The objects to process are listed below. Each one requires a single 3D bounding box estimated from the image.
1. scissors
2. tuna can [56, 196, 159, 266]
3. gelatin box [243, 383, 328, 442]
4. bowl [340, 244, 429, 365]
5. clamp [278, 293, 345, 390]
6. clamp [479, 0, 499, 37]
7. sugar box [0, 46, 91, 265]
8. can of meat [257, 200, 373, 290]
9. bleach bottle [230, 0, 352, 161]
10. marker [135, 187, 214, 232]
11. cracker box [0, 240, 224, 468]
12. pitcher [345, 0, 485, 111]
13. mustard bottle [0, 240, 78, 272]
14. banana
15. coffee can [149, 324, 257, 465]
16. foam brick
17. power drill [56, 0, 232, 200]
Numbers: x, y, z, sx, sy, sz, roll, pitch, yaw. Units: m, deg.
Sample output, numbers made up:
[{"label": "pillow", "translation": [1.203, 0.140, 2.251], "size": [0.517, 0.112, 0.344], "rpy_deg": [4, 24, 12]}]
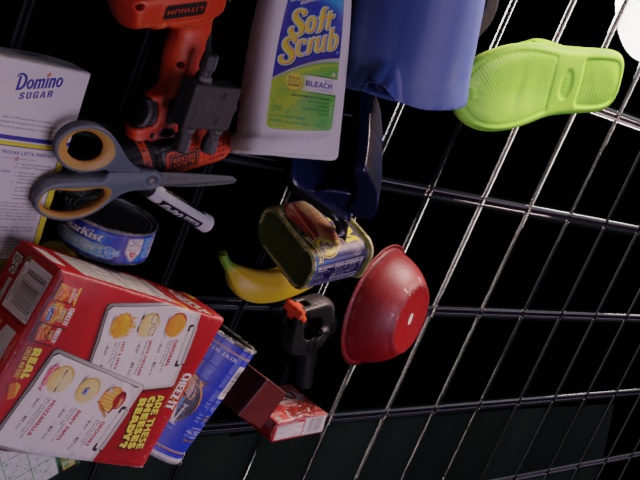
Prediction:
[{"label": "scissors", "translation": [-0.153, -0.068, 0.915], "size": [0.201, 0.016, 0.096], "rpy_deg": [-18, 130, -34]}, {"label": "tuna can", "translation": [-0.189, -0.010, 0.949], "size": [0.085, 0.086, 0.034], "rpy_deg": [2, 116, -48]}, {"label": "gelatin box", "translation": [-0.047, 0.204, 1.270], "size": [0.089, 0.073, 0.030], "rpy_deg": [0, 115, -47]}, {"label": "bowl", "translation": [0.090, 0.089, 1.320], "size": [0.161, 0.055, 0.162], "rpy_deg": [-42, 143, -43]}, {"label": "clamp", "translation": [-0.013, 0.118, 1.264], "size": [0.120, 0.039, 0.171], "rpy_deg": [-59, 151, -3]}, {"label": "clamp", "translation": [0.172, -0.298, 1.176], "size": [0.164, 0.036, 0.210], "rpy_deg": [18, 103, -52]}, {"label": "sugar box", "translation": [-0.258, -0.067, 0.868], "size": [0.093, 0.048, 0.176], "rpy_deg": [5, 109, -49]}, {"label": "can of meat", "translation": [-0.008, 0.001, 1.143], "size": [0.083, 0.102, 0.058], "rpy_deg": [-13, 142, -39]}, {"label": "bleach bottle", "translation": [-0.022, -0.201, 0.978], "size": [0.102, 0.068, 0.251], "rpy_deg": [3, 95, -24]}, {"label": "marker", "translation": [-0.144, -0.037, 1.034], "size": [0.020, 0.020, 0.121], "rpy_deg": [-56, 143, -1]}, {"label": "cracker box", "translation": [-0.206, 0.105, 0.929], "size": [0.213, 0.072, 0.164], "rpy_deg": [24, 96, -55]}, {"label": "pitcher", "translation": [0.102, -0.254, 1.005], "size": [0.144, 0.149, 0.243], "rpy_deg": [1, 115, -23]}, {"label": "mustard bottle", "translation": [-0.246, 0.096, 0.987], "size": [0.096, 0.058, 0.191], "rpy_deg": [-37, 138, -27]}, {"label": "banana", "translation": [-0.034, 0.033, 1.190], "size": [0.197, 0.037, 0.070], "rpy_deg": [-12, 126, -43]}, {"label": "coffee can", "translation": [-0.146, 0.143, 1.093], "size": [0.140, 0.103, 0.102], "rpy_deg": [-55, 143, -2]}, {"label": "foam brick", "translation": [-0.088, 0.165, 1.194], "size": [0.051, 0.078, 0.053], "rpy_deg": [-53, 143, -7]}, {"label": "power drill", "translation": [-0.151, -0.132, 0.929], "size": [0.184, 0.057, 0.188], "rpy_deg": [-23, 134, -40]}]
